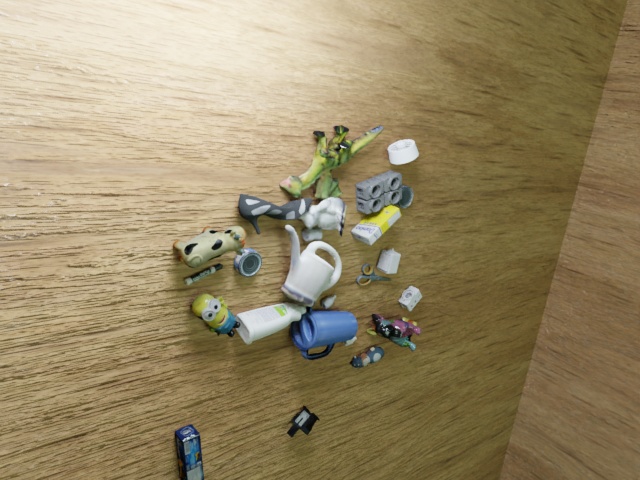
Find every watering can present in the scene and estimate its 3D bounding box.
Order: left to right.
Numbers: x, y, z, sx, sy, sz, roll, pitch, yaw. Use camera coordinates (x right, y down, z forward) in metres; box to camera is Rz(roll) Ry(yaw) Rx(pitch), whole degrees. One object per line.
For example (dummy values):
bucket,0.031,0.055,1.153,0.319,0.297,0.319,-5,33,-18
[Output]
watering can,-0.053,0.096,1.706,0.343,0.105,0.225,35,82,-46

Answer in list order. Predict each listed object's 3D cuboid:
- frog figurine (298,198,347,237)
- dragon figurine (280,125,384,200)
frog figurine,0.005,-0.086,1.702,0.135,0.159,0.125,92,8,-70
dragon figurine,0.049,-0.239,1.702,0.414,0.124,0.237,-18,135,-34
